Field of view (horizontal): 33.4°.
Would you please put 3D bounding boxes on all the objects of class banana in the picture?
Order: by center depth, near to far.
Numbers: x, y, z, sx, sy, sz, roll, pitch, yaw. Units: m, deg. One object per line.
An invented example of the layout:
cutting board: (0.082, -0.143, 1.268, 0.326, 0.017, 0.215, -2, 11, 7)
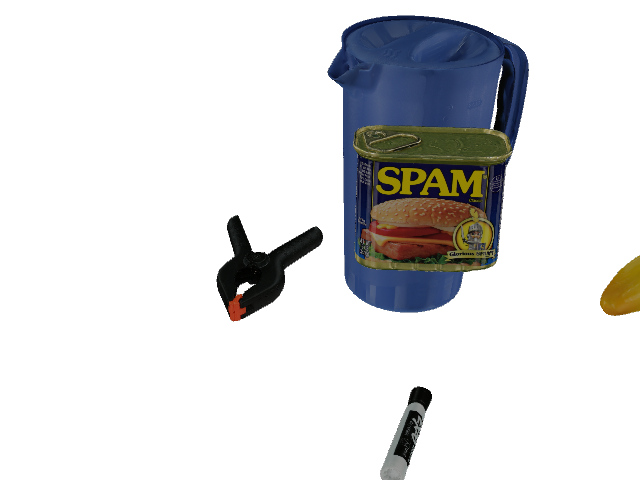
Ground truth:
banana: (0.287, 0.019, 0.740, 0.198, 0.037, 0.069, -3, 34, 0)

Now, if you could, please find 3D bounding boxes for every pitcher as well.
pitcher: (0.089, -0.065, 0.927, 0.149, 0.243, 0.144, 10, 31, 14)

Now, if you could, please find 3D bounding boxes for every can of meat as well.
can of meat: (0.072, -0.027, 0.709, 0.102, 0.084, 0.057, 2, 25, 3)

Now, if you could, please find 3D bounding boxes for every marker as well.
marker: (0.071, 0.154, 0.862, 0.020, 0.020, 0.121, 0, 24, 18)

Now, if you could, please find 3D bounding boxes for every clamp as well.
clamp: (-0.064, 0.029, 1.258, 0.120, 0.039, 0.171, -2, 41, 10)
